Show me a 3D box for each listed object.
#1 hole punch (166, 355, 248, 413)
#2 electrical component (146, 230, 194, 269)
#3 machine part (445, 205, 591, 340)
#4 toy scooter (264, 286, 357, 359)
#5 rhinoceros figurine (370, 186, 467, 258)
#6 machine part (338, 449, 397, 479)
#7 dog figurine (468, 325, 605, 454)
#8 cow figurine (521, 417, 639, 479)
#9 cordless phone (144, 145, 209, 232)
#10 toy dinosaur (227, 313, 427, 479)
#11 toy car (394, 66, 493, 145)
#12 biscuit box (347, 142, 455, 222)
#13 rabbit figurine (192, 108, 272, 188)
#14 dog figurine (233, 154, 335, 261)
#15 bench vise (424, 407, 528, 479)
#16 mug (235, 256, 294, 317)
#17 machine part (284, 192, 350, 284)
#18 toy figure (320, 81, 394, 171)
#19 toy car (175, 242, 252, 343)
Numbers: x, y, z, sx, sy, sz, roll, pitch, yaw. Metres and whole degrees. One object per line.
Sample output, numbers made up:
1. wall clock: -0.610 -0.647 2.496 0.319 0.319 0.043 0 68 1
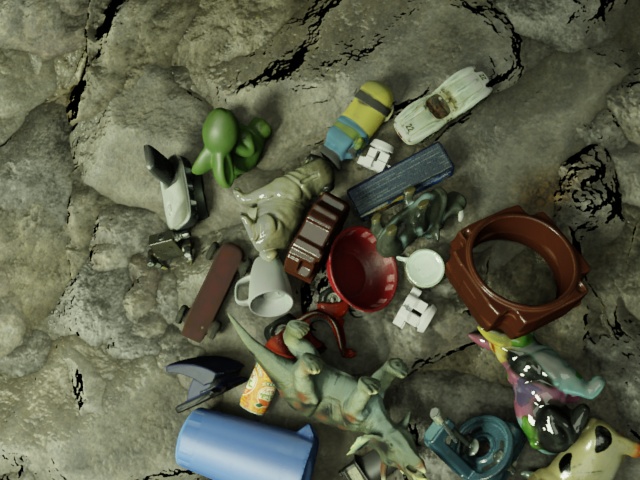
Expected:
1. hole punch: -0.210 0.253 0.999 0.116 0.142 0.092 -24 76 16
2. electrical component: -0.299 0.021 1.071 0.102 0.078 0.045 -10 57 1
3. machine part: 0.338 0.051 0.929 0.201 0.087 0.201 -22 62 -14
4. toy scooter: -0.006 0.181 1.007 0.184 0.075 0.135 -31 82 -2
5. rhinoceros figurine: 0.184 -0.035 0.983 0.190 0.073 0.112 -33 123 -10
6. machine part: 0.108 0.412 0.980 0.139 0.039 0.084 -39 71 3
7. dog figurine: 0.351 0.235 0.932 0.219 0.108 0.191 32 75 15
8. cow figurine: 0.435 0.392 0.915 0.127 0.085 0.195 32 90 4
9. cordless phone: -0.285 -0.099 1.024 0.089 0.184 0.146 -11 81 2
10. toy dinosaur: 0.012 0.265 0.932 0.405 0.131 0.192 24 119 14
11. toy car: 0.238 -0.259 1.038 0.202 0.056 0.073 -34 80 3
12. biscuit box: 0.155 -0.110 1.028 0.203 0.059 0.063 -27 79 4
13. rabbit figurine: -0.186 -0.187 1.028 0.121 0.170 0.159 24 86 10
14. dog figurine: -0.046 -0.061 1.011 0.191 0.121 0.172 -23 71 3
15. bench vise: 0.244 0.373 0.903 0.223 0.129 0.240 -46 113 -7
16. mug: -0.107 0.084 1.021 0.110 0.080 0.107 -14 46 7
17. machine part: -0.002 -0.003 0.983 0.056 0.179 0.179 27 87 7
18. toy figure: 0.074 -0.223 1.039 0.082 0.089 0.180 41 87 5
19. toy car: -0.208 0.100 1.054 0.089 0.053 0.202 24 84 -4
